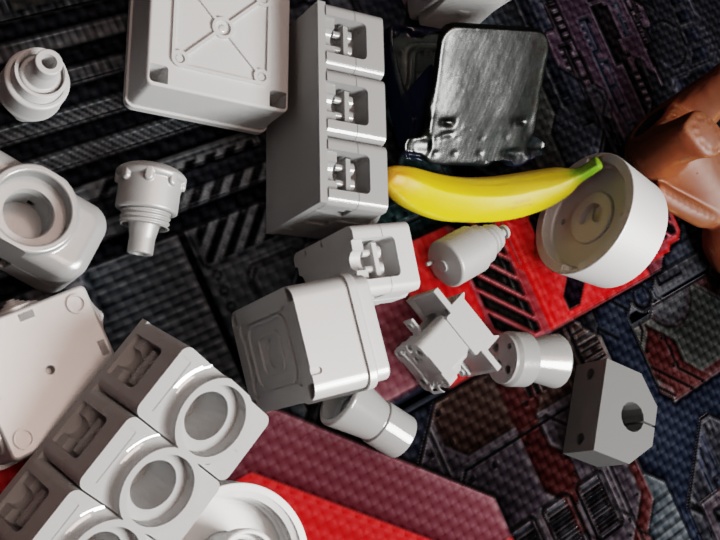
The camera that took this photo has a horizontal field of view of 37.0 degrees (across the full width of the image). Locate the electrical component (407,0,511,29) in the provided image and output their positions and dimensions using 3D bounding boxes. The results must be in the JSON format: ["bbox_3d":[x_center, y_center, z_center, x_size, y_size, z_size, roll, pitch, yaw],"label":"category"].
[{"bbox_3d":[0.088,-0.240,0.886,0.062,0.096,0.061,3,77,-29],"label":"electrical component"}]

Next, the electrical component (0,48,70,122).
[{"bbox_3d":[-0.211,-0.124,0.702,0.043,0.062,0.043,8,74,-29],"label":"electrical component"}]

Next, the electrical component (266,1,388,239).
[{"bbox_3d":[-0.023,-0.105,0.791,0.062,0.089,0.150,6,74,-29],"label":"electrical component"}]

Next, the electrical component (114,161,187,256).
[{"bbox_3d":[-0.145,-0.041,0.731,0.048,0.048,0.062,12,79,-27],"label":"electrical component"}]

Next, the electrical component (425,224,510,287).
[{"bbox_3d":[0.090,-0.017,0.863,0.078,0.040,0.040,-28,92,-33],"label":"electrical component"}]

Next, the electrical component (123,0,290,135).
[{"bbox_3d":[-0.109,-0.163,0.775,0.109,0.056,0.108,8,74,-28],"label":"electrical component"}]

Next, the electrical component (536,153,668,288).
[{"bbox_3d":[0.207,-0.037,0.900,0.060,0.108,0.108,24,67,-30],"label":"electrical component"}]

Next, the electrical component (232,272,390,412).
[{"bbox_3d":[-0.035,0.051,0.730,0.057,0.113,0.078,-11,83,-29],"label":"electrical component"}]

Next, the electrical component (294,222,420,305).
[{"bbox_3d":[0.000,0.000,0.777,0.056,0.089,0.050,-6,81,-31],"label":"electrical component"}]

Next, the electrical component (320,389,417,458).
[{"bbox_3d":[0.009,0.108,0.784,0.065,0.044,0.044,35,62,-24],"label":"electrical component"}]

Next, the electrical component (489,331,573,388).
[{"bbox_3d":[0.136,0.072,0.865,0.055,0.045,0.045,5,75,-29],"label":"electrical component"}]

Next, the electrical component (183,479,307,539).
[{"bbox_3d":[-0.084,0.188,0.697,0.108,0.060,0.108,8,73,-29],"label":"electrical component"}]

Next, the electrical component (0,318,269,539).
[{"bbox_3d":[-0.135,0.120,0.645,0.150,0.062,0.089,-53,132,-14],"label":"electrical component"}]

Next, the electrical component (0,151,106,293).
[{"bbox_3d":[-0.213,-0.032,0.679,0.095,0.059,0.053,32,64,-20],"label":"electrical component"}]

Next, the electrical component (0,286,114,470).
[{"bbox_3d":[-0.199,0.065,0.669,0.100,0.048,0.099,-25,91,-33],"label":"electrical component"}]

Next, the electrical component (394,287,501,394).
[{"bbox_3d":[0.064,0.057,0.829,0.081,0.042,0.064,50,62,-9],"label":"electrical component"}]
